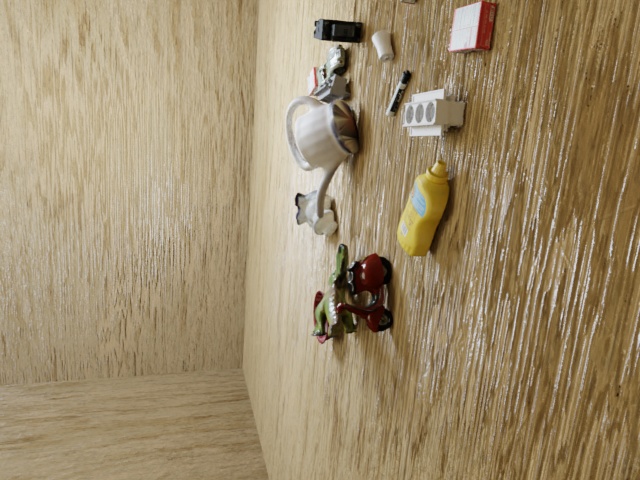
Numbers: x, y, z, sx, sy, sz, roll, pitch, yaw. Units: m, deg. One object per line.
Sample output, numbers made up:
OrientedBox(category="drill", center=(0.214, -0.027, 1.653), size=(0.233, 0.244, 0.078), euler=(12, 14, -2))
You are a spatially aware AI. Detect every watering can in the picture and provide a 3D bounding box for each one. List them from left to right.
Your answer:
OrientedBox(category="watering can", center=(0.016, -0.248, 1.447), size=(0.222, 0.105, 0.347), euler=(-17, 92, 37))

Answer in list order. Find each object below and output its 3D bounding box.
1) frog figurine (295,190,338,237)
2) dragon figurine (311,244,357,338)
OrientedBox(category="frog figurine", center=(0.005, -0.083, 1.641), size=(0.161, 0.123, 0.136), euler=(24, 109, 33))
OrientedBox(category="dragon figurine", center=(0.042, 0.129, 1.353), size=(0.407, 0.122, 0.245), euler=(95, 178, -81))
